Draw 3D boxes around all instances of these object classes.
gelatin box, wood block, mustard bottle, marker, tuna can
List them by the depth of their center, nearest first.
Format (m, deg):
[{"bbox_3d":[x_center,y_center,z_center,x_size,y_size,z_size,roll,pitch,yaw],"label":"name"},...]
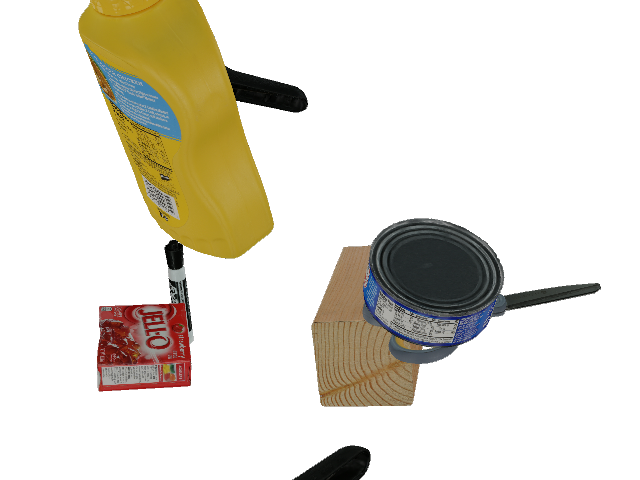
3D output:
[{"bbox_3d":[-0.083,-0.080,0.573,0.058,0.191,0.096,-38,50,-21],"label":"mustard bottle"},{"bbox_3d":[0.071,0.027,0.677,0.086,0.034,0.086,5,43,-5],"label":"tuna can"},{"bbox_3d":[-0.144,0.084,0.868,0.073,0.030,0.089,-2,29,-9],"label":"gelatin box"},{"bbox_3d":[0.056,0.080,1.078,0.091,0.090,0.206,-2,19,10],"label":"wood block"},{"bbox_3d":[-0.146,0.054,1.099,0.020,0.121,0.020,-2,30,1],"label":"marker"}]

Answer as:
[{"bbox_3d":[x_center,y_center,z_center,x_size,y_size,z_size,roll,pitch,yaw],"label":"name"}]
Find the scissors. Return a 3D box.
[{"bbox_3d":[0.135,0.064,0.865,0.202,0.016,0.096,0,34,1],"label":"scissors"}]

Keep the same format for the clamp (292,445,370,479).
[{"bbox_3d":[-0.052,0.187,0.638,0.210,0.036,0.164,-4,29,1],"label":"clamp"}]

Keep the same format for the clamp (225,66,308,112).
[{"bbox_3d":[-0.097,-0.137,0.920,0.120,0.171,0.039,-36,-12,-34],"label":"clamp"}]
